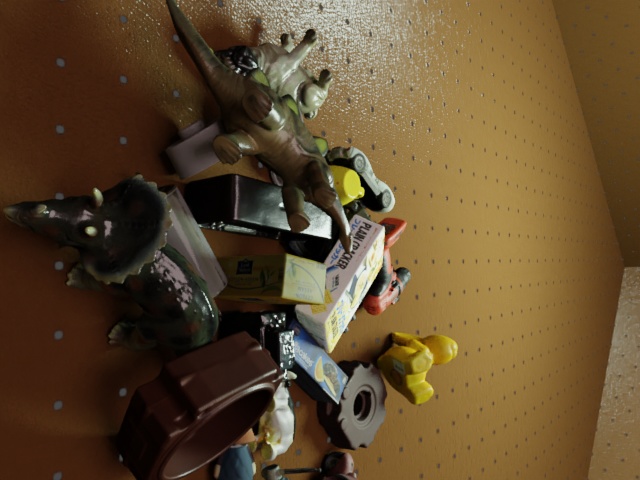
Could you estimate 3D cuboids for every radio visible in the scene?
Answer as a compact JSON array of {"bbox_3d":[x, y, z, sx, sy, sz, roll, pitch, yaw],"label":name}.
[{"bbox_3d":[-0.096,-0.045,0.871,0.229,0.131,0.073,13,78,-48],"label":"radio"}]

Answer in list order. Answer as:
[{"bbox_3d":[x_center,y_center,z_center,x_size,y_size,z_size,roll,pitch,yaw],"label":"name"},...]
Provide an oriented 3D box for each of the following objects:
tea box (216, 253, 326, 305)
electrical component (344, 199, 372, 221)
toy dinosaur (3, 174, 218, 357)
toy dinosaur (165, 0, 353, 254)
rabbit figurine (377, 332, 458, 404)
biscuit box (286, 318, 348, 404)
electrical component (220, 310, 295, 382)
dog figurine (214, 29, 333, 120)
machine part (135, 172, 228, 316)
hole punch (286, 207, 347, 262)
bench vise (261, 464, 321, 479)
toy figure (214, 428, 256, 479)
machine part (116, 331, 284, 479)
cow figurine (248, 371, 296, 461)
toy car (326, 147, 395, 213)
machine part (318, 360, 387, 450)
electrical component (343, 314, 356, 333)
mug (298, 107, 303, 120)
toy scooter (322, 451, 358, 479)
[{"bbox_3d":[-0.084,0.064,0.847,0.098,0.170,0.068,16,75,-46],"label":"tea box"},{"bbox_3d":[0.077,-0.039,1.142,0.078,0.045,0.102,-48,124,-6],"label":"electrical component"},{"bbox_3d":[-0.204,0.073,0.693,0.131,0.192,0.404,-55,125,-33],"label":"toy dinosaur"},{"bbox_3d":[-0.085,-0.168,0.778,0.471,0.105,0.199,53,17,-17],"label":"toy dinosaur"},{"bbox_3d":[0.225,0.268,1.204,0.173,0.162,0.121,-23,104,-25],"label":"rabbit figurine"},{"bbox_3d":[-0.028,0.222,0.984,0.202,0.063,0.059,52,50,-33],"label":"biscuit box"},{"bbox_3d":[-0.099,0.169,0.851,0.058,0.134,0.114,-1,86,-50],"label":"electrical component"},{"bbox_3d":[-0.088,-0.267,0.939,0.190,0.121,0.172,-35,111,-29],"label":"dog figurine"},{"bbox_3d":[-0.205,0.009,0.784,0.079,0.079,0.243,-47,121,-40],"label":"machine part"},{"bbox_3d":[-0.002,-0.003,1.027,0.115,0.092,0.142,77,28,-59],"label":"hole punch"},{"bbox_3d":[-0.082,0.493,0.859,0.240,0.129,0.223,-11,97,-56],"label":"bench vise"},{"bbox_3d":[-0.136,0.333,0.856,0.064,0.058,0.154,19,68,-53],"label":"toy figure"},{"bbox_3d":[-0.158,0.231,0.730,0.201,0.087,0.201,-18,145,-49],"label":"machine part"},{"bbox_3d":[-0.075,0.278,0.921,0.098,0.068,0.167,4,87,-55],"label":"cow figurine"},{"bbox_3d":[0.088,-0.127,1.134,0.201,0.074,0.056,47,58,-37],"label":"toy car"},{"bbox_3d":[0.073,0.335,1.099,0.179,0.056,0.179,5,84,-50],"label":"machine part"},{"bbox_3d":[0.040,0.143,1.099,0.063,0.021,0.093,-54,124,-37],"label":"electrical component"},{"bbox_3d":[-0.087,-0.175,0.921,0.107,0.081,0.109,-8,97,-17],"label":"mug"},{"bbox_3d":[0.041,0.489,0.990,0.075,0.135,0.184,50,54,-37],"label":"toy scooter"}]
